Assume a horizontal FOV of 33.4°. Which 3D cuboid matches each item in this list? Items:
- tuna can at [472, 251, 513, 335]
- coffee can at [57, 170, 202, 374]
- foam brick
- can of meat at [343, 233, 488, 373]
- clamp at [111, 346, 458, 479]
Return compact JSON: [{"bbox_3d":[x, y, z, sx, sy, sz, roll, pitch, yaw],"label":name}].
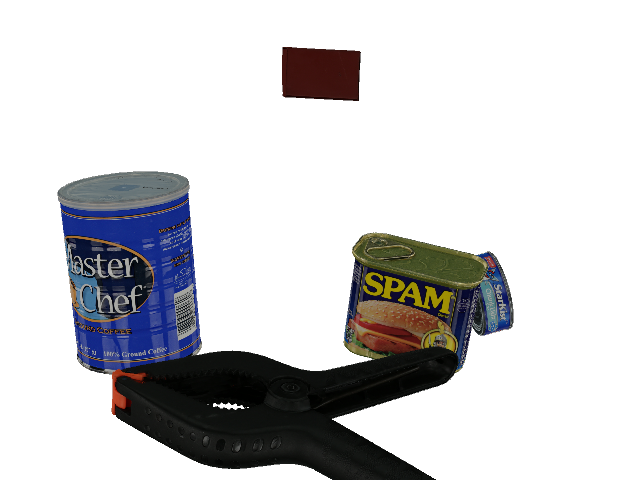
[{"bbox_3d":[0.174,0.057,1.133,0.033,0.086,0.086,-14,1,-6],"label":"tuna can"},{"bbox_3d":[-0.151,0.024,0.858,0.103,0.140,0.103,-3,16,1],"label":"coffee can"},{"bbox_3d":[0.000,-0.172,1.100,0.078,0.051,0.053,2,11,-6],"label":"foam brick"},{"bbox_3d":[0.071,0.050,0.826,0.102,0.084,0.057,14,25,14],"label":"can of meat"},{"bbox_3d":[-0.012,0.095,0.613,0.210,0.036,0.164,9,24,7],"label":"clamp"}]
